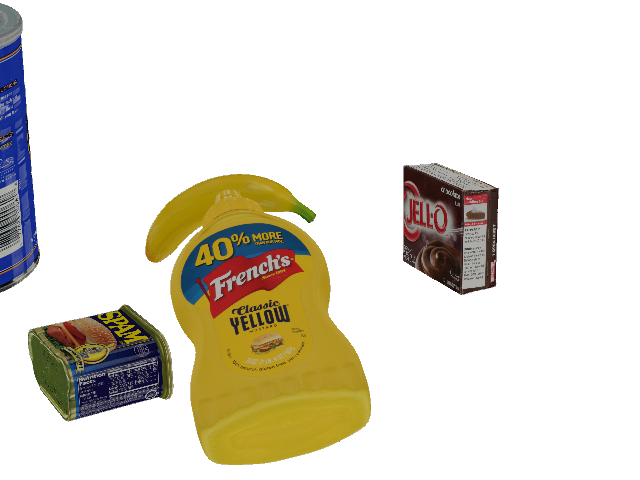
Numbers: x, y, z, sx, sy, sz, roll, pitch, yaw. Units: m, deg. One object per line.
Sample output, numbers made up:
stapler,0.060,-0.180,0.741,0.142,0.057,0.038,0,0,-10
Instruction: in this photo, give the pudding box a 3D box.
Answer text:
pudding box,0.110,-0.013,0.918,0.039,0.090,0.114,-9,17,-22

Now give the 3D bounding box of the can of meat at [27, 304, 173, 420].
can of meat,-0.177,0.097,0.849,0.083,0.057,0.102,-12,22,-30

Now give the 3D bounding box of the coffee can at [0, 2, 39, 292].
coffee can,-0.208,-0.050,0.574,0.103,0.140,0.103,2,27,-1

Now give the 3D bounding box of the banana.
banana,-0.103,-0.025,1.027,0.198,0.069,0.037,-13,18,30

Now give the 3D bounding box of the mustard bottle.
mustard bottle,-0.039,0.038,0.637,0.096,0.058,0.192,-14,45,-4
